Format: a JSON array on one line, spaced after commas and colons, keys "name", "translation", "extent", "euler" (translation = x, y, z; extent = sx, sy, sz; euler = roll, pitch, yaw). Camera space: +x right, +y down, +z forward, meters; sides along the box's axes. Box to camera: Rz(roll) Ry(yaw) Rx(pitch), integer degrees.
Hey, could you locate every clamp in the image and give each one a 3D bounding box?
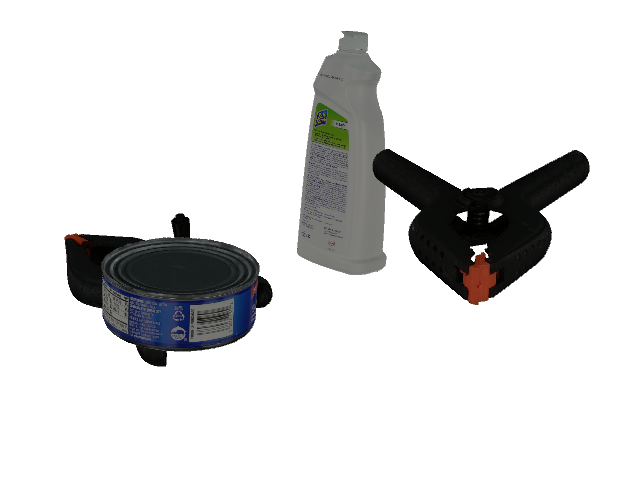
[{"name": "clamp", "translation": [-0.123, 0.031, 0.800], "extent": [0.120, 0.039, 0.172], "euler": [-16, 35, -40]}, {"name": "clamp", "translation": [0.102, -0.020, 0.753], "extent": [0.165, 0.036, 0.209], "euler": [3, 27, 15]}]

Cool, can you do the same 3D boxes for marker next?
[{"name": "marker", "translation": [-0.141, 0.028, 1.118], "extent": [0.020, 0.121, 0.020], "euler": [-2, 27, 1]}]

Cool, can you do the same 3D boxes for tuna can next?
[{"name": "tuna can", "translation": [-0.077, 0.028, 0.586], "extent": [0.086, 0.034, 0.086], "euler": [3, 20, -1]}]

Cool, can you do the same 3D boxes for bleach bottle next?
[{"name": "bleach bottle", "translation": [0.031, -0.096, 1.149], "extent": [0.103, 0.251, 0.067], "euler": [18, 21, 38]}]
